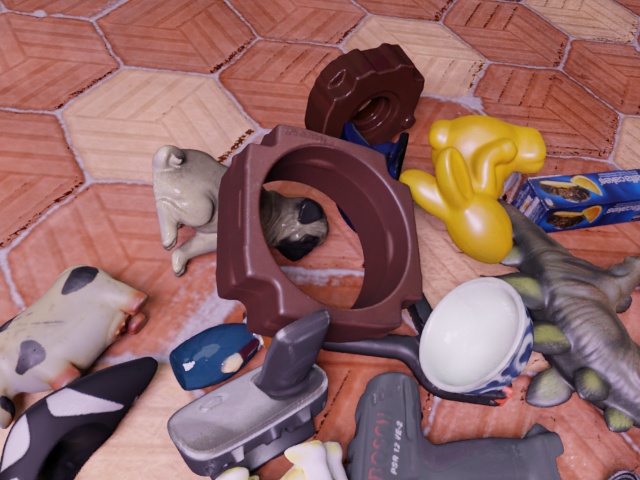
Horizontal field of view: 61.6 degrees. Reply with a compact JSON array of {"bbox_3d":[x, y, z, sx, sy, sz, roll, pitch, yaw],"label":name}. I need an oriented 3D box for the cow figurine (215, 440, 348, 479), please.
[{"bbox_3d":[-0.050,0.235,0.436,0.167,0.068,0.098,-26,61,5],"label":"cow figurine"}]

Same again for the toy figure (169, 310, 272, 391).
[{"bbox_3d":[-0.079,0.102,0.562,0.154,0.057,0.064,-23,60,-29],"label":"toy figure"}]

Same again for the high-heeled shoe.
[{"bbox_3d":[-0.205,0.214,0.438,0.145,0.086,0.249,42,60,17],"label":"high-heeled shoe"}]

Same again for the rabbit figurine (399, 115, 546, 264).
[{"bbox_3d":[0.183,-0.060,0.626,0.162,0.122,0.173,20,62,-30],"label":"rabbit figurine"}]

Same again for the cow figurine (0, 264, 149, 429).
[{"bbox_3d":[-0.274,0.101,0.512,0.127,0.085,0.195,32,55,8],"label":"cow figurine"}]

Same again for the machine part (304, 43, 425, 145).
[{"bbox_3d":[0.063,-0.186,0.751,0.179,0.179,0.056,-19,59,-23],"label":"machine part"}]

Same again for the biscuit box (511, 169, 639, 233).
[{"bbox_3d":[0.381,-0.056,0.767,0.203,0.062,0.059,-7,54,-15],"label":"biscuit box"}]

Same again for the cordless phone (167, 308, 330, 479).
[{"bbox_3d":[-0.056,0.131,0.461,0.146,0.184,0.089,-23,63,-26],"label":"cordless phone"}]

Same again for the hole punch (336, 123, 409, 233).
[{"bbox_3d":[0.059,-0.079,0.690,0.092,0.142,0.116,15,38,2],"label":"hole punch"}]

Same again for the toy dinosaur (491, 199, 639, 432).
[{"bbox_3d":[0.289,0.073,0.622,0.199,0.104,0.472,-5,42,-9],"label":"toy dinosaur"}]

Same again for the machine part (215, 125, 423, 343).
[{"bbox_3d":[-0.001,-0.002,0.548,0.201,0.087,0.201,9,65,-28],"label":"machine part"}]

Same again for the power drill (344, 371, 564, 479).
[{"bbox_3d":[0.119,0.237,0.481,0.207,0.085,0.232,1,48,1],"label":"power drill"}]

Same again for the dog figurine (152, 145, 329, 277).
[{"bbox_3d":[-0.083,-0.046,0.614,0.191,0.172,0.121,-8,64,-7],"label":"dog figurine"}]
